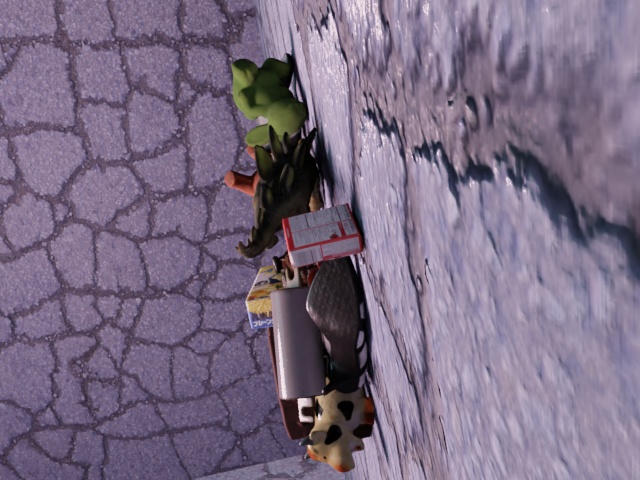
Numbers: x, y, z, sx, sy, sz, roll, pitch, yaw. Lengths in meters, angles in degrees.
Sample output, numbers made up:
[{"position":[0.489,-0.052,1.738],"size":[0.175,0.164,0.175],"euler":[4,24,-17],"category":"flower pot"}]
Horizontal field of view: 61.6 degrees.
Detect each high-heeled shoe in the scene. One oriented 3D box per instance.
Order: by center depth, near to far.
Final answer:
[{"position":[0.044,0.119,0.801],"size":[0.145,0.086,0.248],"euler":[-18,-63,-64],"category":"high-heeled shoe"}]

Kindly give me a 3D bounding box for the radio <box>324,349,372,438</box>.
[{"position":[0.040,0.264,1.042],"size":[0.131,0.073,0.230],"euler":[88,168,-61],"category":"radio"}]

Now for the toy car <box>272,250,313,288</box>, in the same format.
[{"position":[-0.043,0.054,1.078],"size":[0.202,0.089,0.053],"euler":[-135,37,-75],"category":"toy car"}]

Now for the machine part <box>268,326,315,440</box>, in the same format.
[{"position":[-0.041,0.277,1.065],"size":[0.201,0.087,0.201],"euler":[82,175,-57],"category":"machine part"}]

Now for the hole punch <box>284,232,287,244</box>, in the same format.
[{"position":[-0.041,-0.045,1.211],"size":[0.142,0.092,0.115],"euler":[84,178,-84],"category":"hole punch"}]

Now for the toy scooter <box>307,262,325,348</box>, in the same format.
[{"position":[0.013,0.107,0.944],"size":[0.183,0.075,0.135],"euler":[94,164,-63],"category":"toy scooter"}]

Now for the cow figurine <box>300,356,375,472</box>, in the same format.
[{"position":[0.025,0.283,0.892],"size":[0.085,0.127,0.195],"euler":[79,180,-49],"category":"cow figurine"}]

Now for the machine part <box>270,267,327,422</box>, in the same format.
[{"position":[-0.035,0.162,0.851],"size":[0.079,0.079,0.243],"euler":[101,163,-80],"category":"machine part"}]

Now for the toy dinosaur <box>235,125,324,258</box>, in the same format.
[{"position":[-0.060,-0.073,0.885],"size":[0.472,0.105,0.198],"euler":[-79,-13,-55],"category":"toy dinosaur"}]

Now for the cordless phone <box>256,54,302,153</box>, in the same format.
[{"position":[-0.074,-0.287,1.144],"size":[0.184,0.089,0.147],"euler":[117,146,-52],"category":"cordless phone"}]

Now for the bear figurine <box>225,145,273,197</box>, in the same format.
[{"position":[-0.094,-0.098,1.110],"size":[0.131,0.120,0.196],"euler":[30,-165,-41],"category":"bear figurine"}]

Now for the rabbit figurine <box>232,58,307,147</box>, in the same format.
[{"position":[-0.099,-0.254,1.044],"size":[0.170,0.121,0.159],"euler":[46,127,32],"category":"rabbit figurine"}]
